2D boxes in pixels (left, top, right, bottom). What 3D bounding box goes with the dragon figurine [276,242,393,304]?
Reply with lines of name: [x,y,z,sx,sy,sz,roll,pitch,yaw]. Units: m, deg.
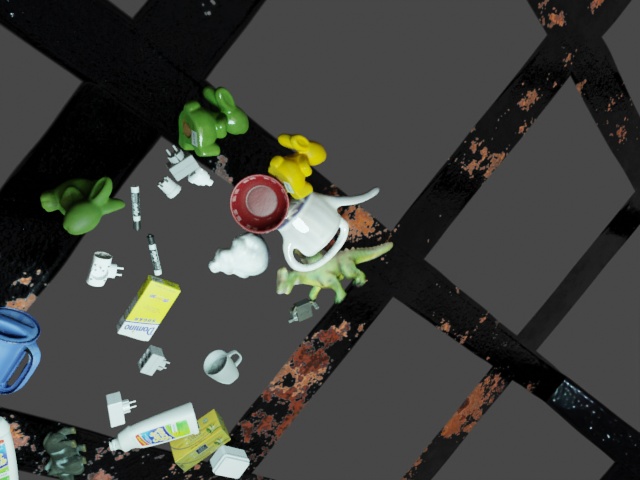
dragon figurine: [0.034,0.049,1.590,0.414,0.123,0.239,-39,118,-18]

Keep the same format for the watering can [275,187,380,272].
watering can: [0.005,-0.075,1.486,0.222,0.104,0.350,42,81,-22]

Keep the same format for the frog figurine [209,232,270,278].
frog figurine: [-0.224,0.049,1.427,0.161,0.124,0.134,-22,143,-32]
